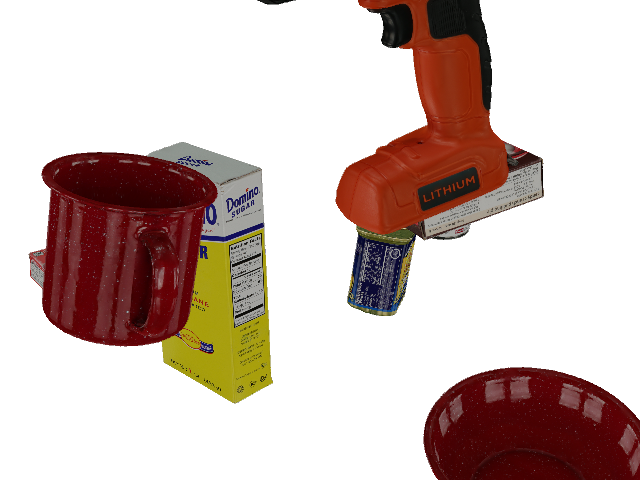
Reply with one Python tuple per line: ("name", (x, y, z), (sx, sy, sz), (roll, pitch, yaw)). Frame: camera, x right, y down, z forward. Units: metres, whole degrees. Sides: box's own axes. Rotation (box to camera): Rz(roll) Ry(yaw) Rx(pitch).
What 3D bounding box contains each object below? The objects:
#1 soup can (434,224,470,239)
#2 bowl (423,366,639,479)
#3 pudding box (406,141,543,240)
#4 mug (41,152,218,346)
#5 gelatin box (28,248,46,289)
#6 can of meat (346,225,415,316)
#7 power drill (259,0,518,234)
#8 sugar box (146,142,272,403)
("soup can", (0.147, -0.061, 1.268), (0.068, 0.102, 0.068), (0, 27, 0))
("bowl", (0.154, 0.164, 0.769), (0.162, 0.055, 0.162), (-1, 35, 0))
("pudding box", (0.103, -0.046, 0.831), (0.113, 0.039, 0.090), (-21, 27, -19))
("mug", (-0.101, 0.009, 0.571), (0.093, 0.081, 0.117), (-2, 24, -31))
("gelatin box", (-0.217, 0.032, 0.989), (0.073, 0.030, 0.089), (-18, 39, -36))
("can of meat", (0.064, 0.023, 1.099), (0.057, 0.084, 0.102), (12, 16, 11))
("power drill", (0.042, -0.100, 0.580), (0.184, 0.188, 0.057), (-21, 36, -24))
("sugar box", (-0.083, 0.023, 0.791), (0.048, 0.176, 0.093), (-26, 32, -38))
